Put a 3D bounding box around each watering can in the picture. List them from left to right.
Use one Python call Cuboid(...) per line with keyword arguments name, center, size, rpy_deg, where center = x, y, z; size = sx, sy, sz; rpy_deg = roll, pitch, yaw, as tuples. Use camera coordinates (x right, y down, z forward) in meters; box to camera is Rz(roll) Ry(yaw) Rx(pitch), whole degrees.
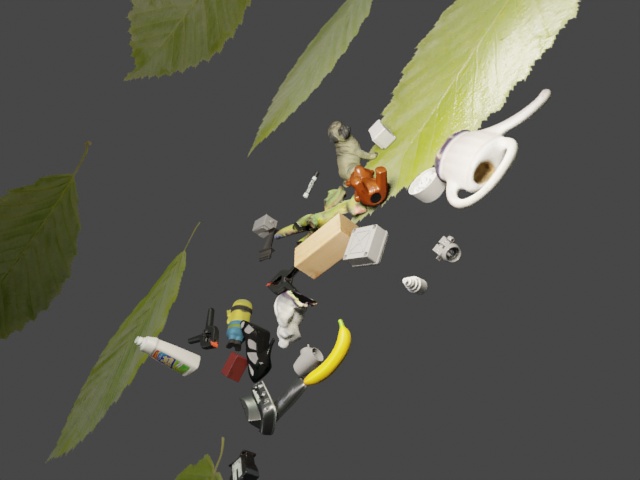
Cuboid(name="watering can", center=(0.418, -0.233, 1.295), size=(0.347, 0.103, 0.227), rpy_deg=(-55, 28, 1))

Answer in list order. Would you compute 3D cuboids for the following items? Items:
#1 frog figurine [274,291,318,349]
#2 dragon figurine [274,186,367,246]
Cuboid(name="frog figurine", center=(-0.096, 0.239, 1.554), size=(0.158, 0.123, 0.138), rpy_deg=(-61, -5, 8))
Cuboid(name="dragon figurine", center=(0.005, -0.090, 1.791), size=(0.246, 0.120, 0.410), rpy_deg=(-49, 27, -25))
